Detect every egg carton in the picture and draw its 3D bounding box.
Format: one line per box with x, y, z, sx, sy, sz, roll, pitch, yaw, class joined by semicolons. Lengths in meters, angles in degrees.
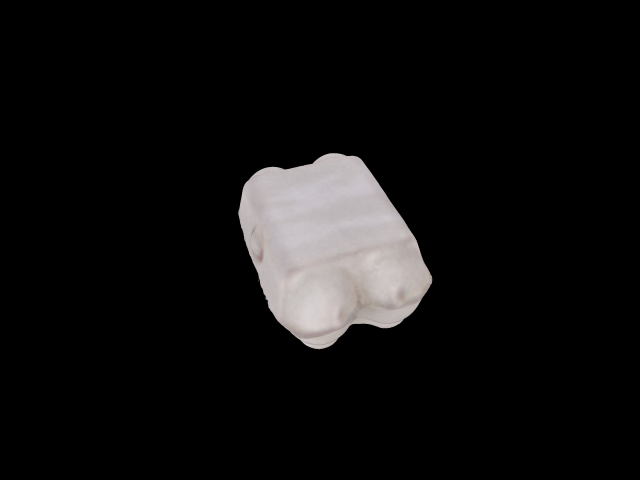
0.004;0.001;0.400;0.107;0.069;0.150;-15;46;-15;egg carton
